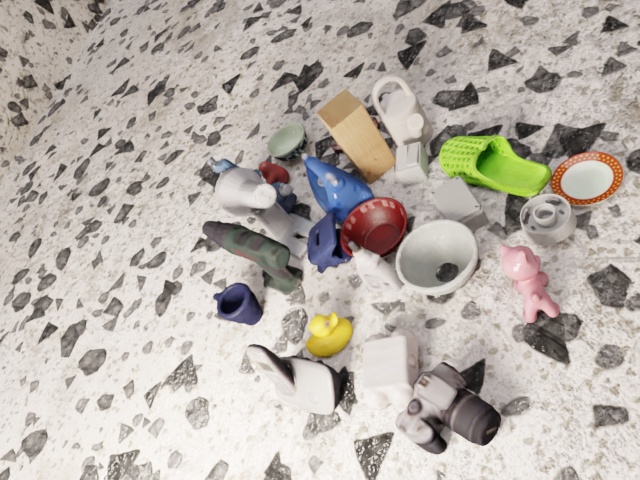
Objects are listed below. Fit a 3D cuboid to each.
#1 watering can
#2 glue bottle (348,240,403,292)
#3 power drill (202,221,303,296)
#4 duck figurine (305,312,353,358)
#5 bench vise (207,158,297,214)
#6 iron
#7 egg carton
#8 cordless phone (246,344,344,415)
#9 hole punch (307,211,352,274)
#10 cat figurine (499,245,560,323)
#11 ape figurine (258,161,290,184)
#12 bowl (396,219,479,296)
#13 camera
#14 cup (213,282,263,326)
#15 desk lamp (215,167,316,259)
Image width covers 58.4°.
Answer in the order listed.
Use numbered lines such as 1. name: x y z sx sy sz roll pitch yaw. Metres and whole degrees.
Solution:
1. watering can: 0.192 -0.305 1.345 0.172 0.195 0.101 26 75 43
2. glue bottle: 0.101 0.050 1.153 0.077 0.174 0.037 1 59 35
3. power drill: -0.140 0.039 1.301 0.228 0.209 0.076 13 66 40
4. duck figurine: 0.007 0.188 1.176 0.104 0.086 0.077 -37 45 5
5. bench vise: -0.170 -0.148 1.455 0.207 0.220 0.121 -15 50 25
6. iron: 0.014 -0.150 1.387 0.118 0.142 0.257 -43 44 -1
7. egg carton: 0.133 0.240 1.062 0.107 0.070 0.150 -16 50 24
8. cordless phone: -0.051 0.257 1.092 0.147 0.186 0.094 -1 57 34
9. hole punch: 0.012 0.005 1.307 0.101 0.091 0.108 -20 48 21
10. cat figurine: 0.362 0.065 1.004 0.067 0.118 0.127 -23 48 18
11. ape figurine: -0.132 -0.180 1.544 0.076 0.092 0.078 -6 55 31
12. bowl: 0.239 0.046 1.133 0.167 0.075 0.167 -18 49 23
13. camera: 0.214 0.290 0.947 0.136 0.101 0.143 26 75 43
14. cup: -0.186 0.156 1.325 0.117 0.095 0.092 7 62 37
15. desk lamp: -0.128 -0.076 1.376 0.202 0.214 0.118 22 72 43
